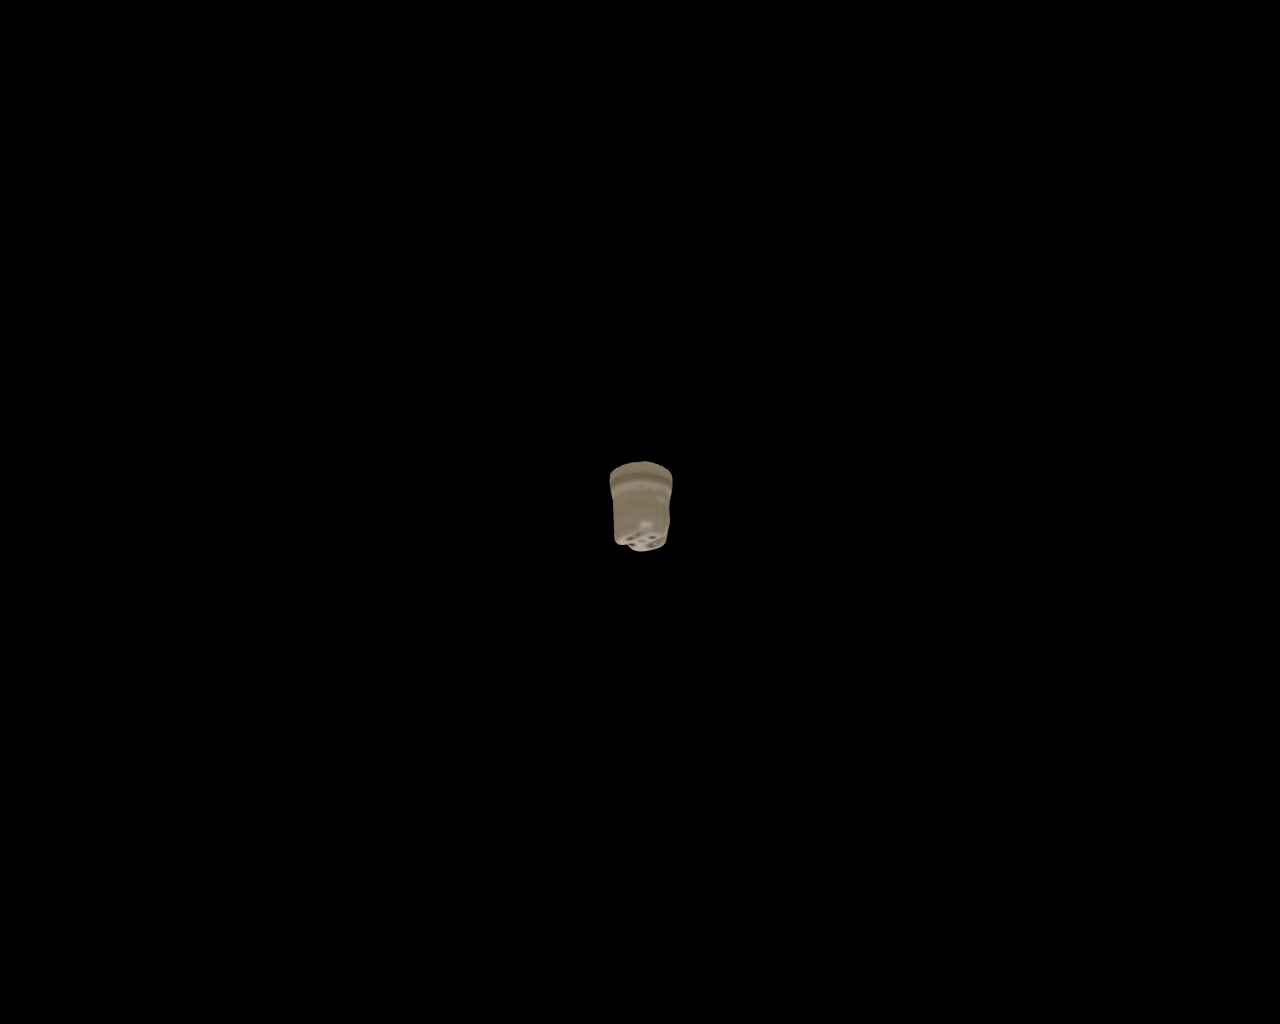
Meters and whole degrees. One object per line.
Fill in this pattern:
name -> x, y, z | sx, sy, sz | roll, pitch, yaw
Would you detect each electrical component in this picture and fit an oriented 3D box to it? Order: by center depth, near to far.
electrical component -> 0.001, -0.003, 0.650 | 0.040, 0.046, 0.040 | 0, -22, 0
